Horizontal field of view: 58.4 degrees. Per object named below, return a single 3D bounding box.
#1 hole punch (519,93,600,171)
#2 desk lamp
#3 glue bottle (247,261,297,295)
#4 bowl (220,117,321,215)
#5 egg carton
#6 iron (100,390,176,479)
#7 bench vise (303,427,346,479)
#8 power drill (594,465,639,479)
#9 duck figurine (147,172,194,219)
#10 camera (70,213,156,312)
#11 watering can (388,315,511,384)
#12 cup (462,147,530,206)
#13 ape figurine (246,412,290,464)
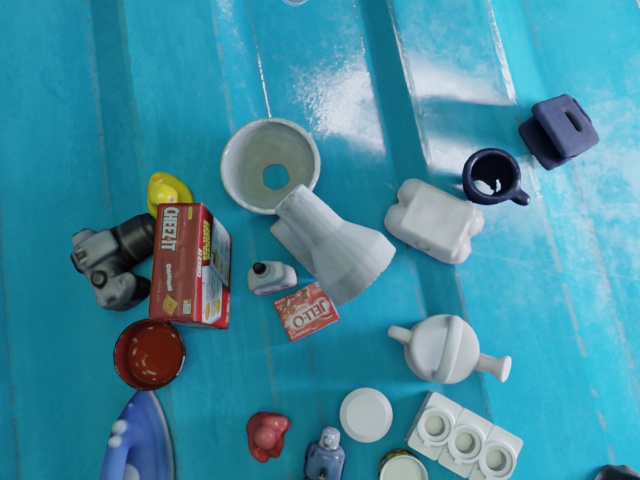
[{"bbox_3d":[0.401,-0.188,0.950,0.101,0.091,0.108,-29,78,-3],"label":"hole punch"},{"bbox_3d":[0.008,0.003,0.868,0.203,0.213,0.118,43,84,10],"label":"desk lamp"},{"bbox_3d":[-0.081,0.054,0.883,0.078,0.173,0.037,-12,78,1],"label":"glue bottle"},{"bbox_3d":[-0.080,-0.116,0.968,0.167,0.075,0.167,-1,78,3],"label":"bowl"},{"bbox_3d":[0.186,-0.030,0.939,0.150,0.069,0.107,26,81,8],"label":"egg carton"},{"bbox_3d":[-0.291,0.349,0.849,0.118,0.141,0.258,-2,78,3],"label":"iron"},{"bbox_3d":[-0.018,0.374,0.790,0.121,0.220,0.207,-7,78,2],"label":"bench vise"},{"bbox_3d":[0.434,0.382,0.772,0.075,0.208,0.230,34,82,9],"label":"power drill"},{"bbox_3d":[-0.260,-0.073,0.962,0.077,0.086,0.104,-26,78,-2],"label":"duck figurine"},{"bbox_3d":[-0.320,0.025,0.938,0.137,0.101,0.143,-31,79,-3],"label":"camera"},{"bbox_3d":[0.188,0.160,0.837,0.172,0.194,0.101,-3,78,2],"label":"watering can"},{"bbox_3d":[0.282,-0.086,0.933,0.117,0.095,0.092,36,82,9],"label":"cup"},{"bbox_3d":[-0.081,0.299,0.874,0.078,0.092,0.076,-37,79,-5],"label":"ape figurine"}]
